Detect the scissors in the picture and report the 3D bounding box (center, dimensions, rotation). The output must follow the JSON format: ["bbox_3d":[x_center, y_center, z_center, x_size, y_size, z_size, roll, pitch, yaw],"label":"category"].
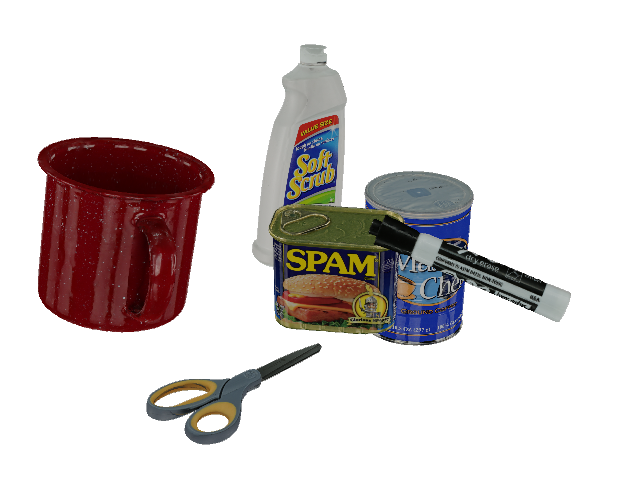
[{"bbox_3d":[-0.064,0.144,1.011,0.201,0.016,0.096,-11,33,-28],"label":"scissors"}]

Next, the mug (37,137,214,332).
[{"bbox_3d":[-0.103,0.002,0.569,0.093,0.081,0.117,-3,25,-31],"label":"mug"}]

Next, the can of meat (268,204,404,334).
[{"bbox_3d":[0.012,0.023,0.830,0.102,0.084,0.057,4,30,7],"label":"can of meat"}]

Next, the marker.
[{"bbox_3d":[0.085,0.015,0.617,0.121,0.020,0.020,23,3,7],"label":"marker"}]

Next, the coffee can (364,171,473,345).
[{"bbox_3d":[0.092,0.016,1.038,0.103,0.140,0.103,1,25,-1],"label":"coffee can"}]

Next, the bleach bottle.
[{"bbox_3d":[-0.023,-0.098,1.232,0.102,0.251,0.068,-4,20,-21],"label":"bleach bottle"}]
